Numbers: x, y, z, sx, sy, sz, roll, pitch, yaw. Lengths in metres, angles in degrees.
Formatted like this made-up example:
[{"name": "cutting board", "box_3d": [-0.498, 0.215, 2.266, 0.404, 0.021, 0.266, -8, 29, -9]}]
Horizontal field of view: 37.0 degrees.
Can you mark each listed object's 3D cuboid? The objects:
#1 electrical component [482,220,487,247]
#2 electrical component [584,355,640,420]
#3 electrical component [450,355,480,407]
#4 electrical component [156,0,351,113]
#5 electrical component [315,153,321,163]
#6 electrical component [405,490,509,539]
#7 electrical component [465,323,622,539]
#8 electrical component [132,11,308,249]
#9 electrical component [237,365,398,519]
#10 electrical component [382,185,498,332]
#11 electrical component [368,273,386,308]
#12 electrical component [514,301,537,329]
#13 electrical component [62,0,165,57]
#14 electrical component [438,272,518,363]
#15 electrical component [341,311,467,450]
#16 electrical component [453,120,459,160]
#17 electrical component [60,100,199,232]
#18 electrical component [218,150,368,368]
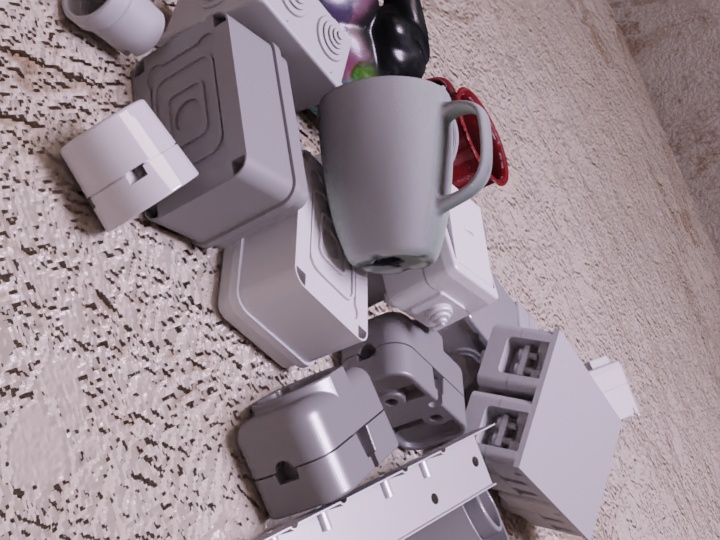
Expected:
[{"name": "electrical component", "box_3d": [0.054, -0.022, 0.838, 0.051, 0.080, 0.080, 24, 48, -50]}, {"name": "electrical component", "box_3d": [0.197, 0.122, 0.995, 0.062, 0.096, 0.061, -14, 80, -36]}, {"name": "electrical component", "box_3d": [0.083, 0.092, 0.841, 0.062, 0.043, 0.043, 32, 41, -54]}, {"name": "electrical component", "box_3d": [-0.064, -0.144, 0.680, 0.100, 0.100, 0.048, 45, 45, -40]}, {"name": "electrical component", "box_3d": [0.003, -0.049, 0.780, 0.095, 0.059, 0.053, 37, 39, -48]}, {"name": "electrical component", "box_3d": [0.059, 0.172, 0.725, 0.099, 0.064, 0.099, 55, 13, -19]}, {"name": "electrical component", "box_3d": [0.140, 0.128, 0.837, 0.186, 0.060, 0.105, 48, 57, -51]}, {"name": "electrical component", "box_3d": [-0.080, -0.078, 0.613, 0.057, 0.078, 0.113, 27, 45, -51]}, {"name": "electrical component", "box_3d": [-0.024, 0.092, 0.607, 0.059, 0.054, 0.095, 67, 24, -1]}, {"name": "electrical component", "box_3d": [0.051, -0.008, 0.712, 0.062, 0.061, 0.096, 32, 36, -49]}, {"name": "electrical component", "box_3d": [0.000, 0.000, 0.745, 0.055, 0.047, 0.055, 45, 32, -39]}, {"name": "electrical component", "box_3d": [0.140, 0.080, 0.963, 0.076, 0.047, 0.065, 48, 31, -36]}, {"name": "electrical component", "box_3d": [-0.137, -0.146, 0.603, 0.046, 0.040, 0.040, 37, 37, -57]}, {"name": "electrical component", "box_3d": [0.091, 0.042, 0.892, 0.099, 0.048, 0.099, 50, 29, -33]}, {"name": "electrical component", "box_3d": [0.030, 0.073, 0.734, 0.095, 0.054, 0.059, 44, 33, -41]}, {"name": "electrical component", "box_3d": [0.035, -0.106, 0.873, 0.051, 0.080, 0.080, 7, 63, -57]}, {"name": "electrical component", "box_3d": [-0.118, -0.054, 0.544, 0.047, 0.055, 0.055, 58, 25, -10]}, {"name": "electrical component", "box_3d": [-0.039, -0.006, 0.658, 0.078, 0.057, 0.113, 46, 32, -39]}]
